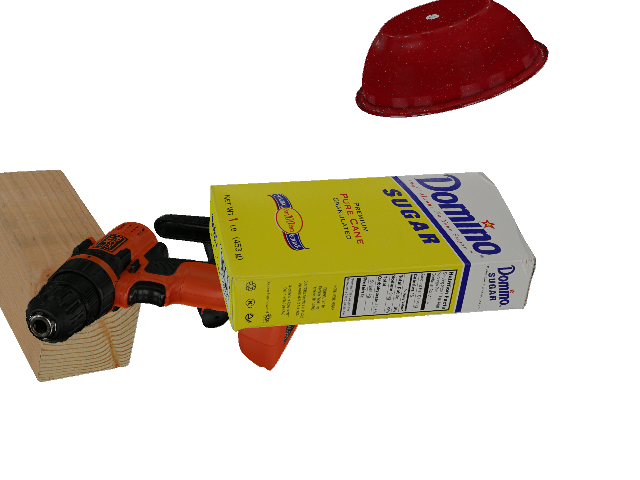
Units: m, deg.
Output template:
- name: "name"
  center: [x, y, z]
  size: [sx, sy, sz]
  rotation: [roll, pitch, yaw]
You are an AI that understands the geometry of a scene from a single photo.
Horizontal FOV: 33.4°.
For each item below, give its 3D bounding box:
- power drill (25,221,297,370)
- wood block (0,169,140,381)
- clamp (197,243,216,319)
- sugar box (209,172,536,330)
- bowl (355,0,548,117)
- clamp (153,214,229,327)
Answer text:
- name: "power drill"
  center: [-0.115, 0.045, 0.837]
  size: [0.188, 0.057, 0.184]
  rotation: [14, 24, 9]
- name: "wood block"
  center: [-0.253, 0.026, 1.002]
  size: [0.090, 0.091, 0.206]
  rotation: [-7, 38, -34]
- name: "clamp"
  center: [-0.095, 0.035, 1.256]
  size: [0.120, 0.039, 0.171]
  rotation: [-2, 41, 9]
- name: "sugar box"
  center: [0.027, 0.003, 0.629]
  size: [0.176, 0.048, 0.093]
  rotation: [-6, 39, -11]
- name: "bowl"
  center: [0.099, -0.158, 0.869]
  size: [0.162, 0.055, 0.162]
  rotation: [-15, 24, 7]
- name: "clamp"
  center: [-0.046, 0.009, 1.041]
  size: [0.209, 0.036, 0.165]
  rotation: [-13, 41, -11]
